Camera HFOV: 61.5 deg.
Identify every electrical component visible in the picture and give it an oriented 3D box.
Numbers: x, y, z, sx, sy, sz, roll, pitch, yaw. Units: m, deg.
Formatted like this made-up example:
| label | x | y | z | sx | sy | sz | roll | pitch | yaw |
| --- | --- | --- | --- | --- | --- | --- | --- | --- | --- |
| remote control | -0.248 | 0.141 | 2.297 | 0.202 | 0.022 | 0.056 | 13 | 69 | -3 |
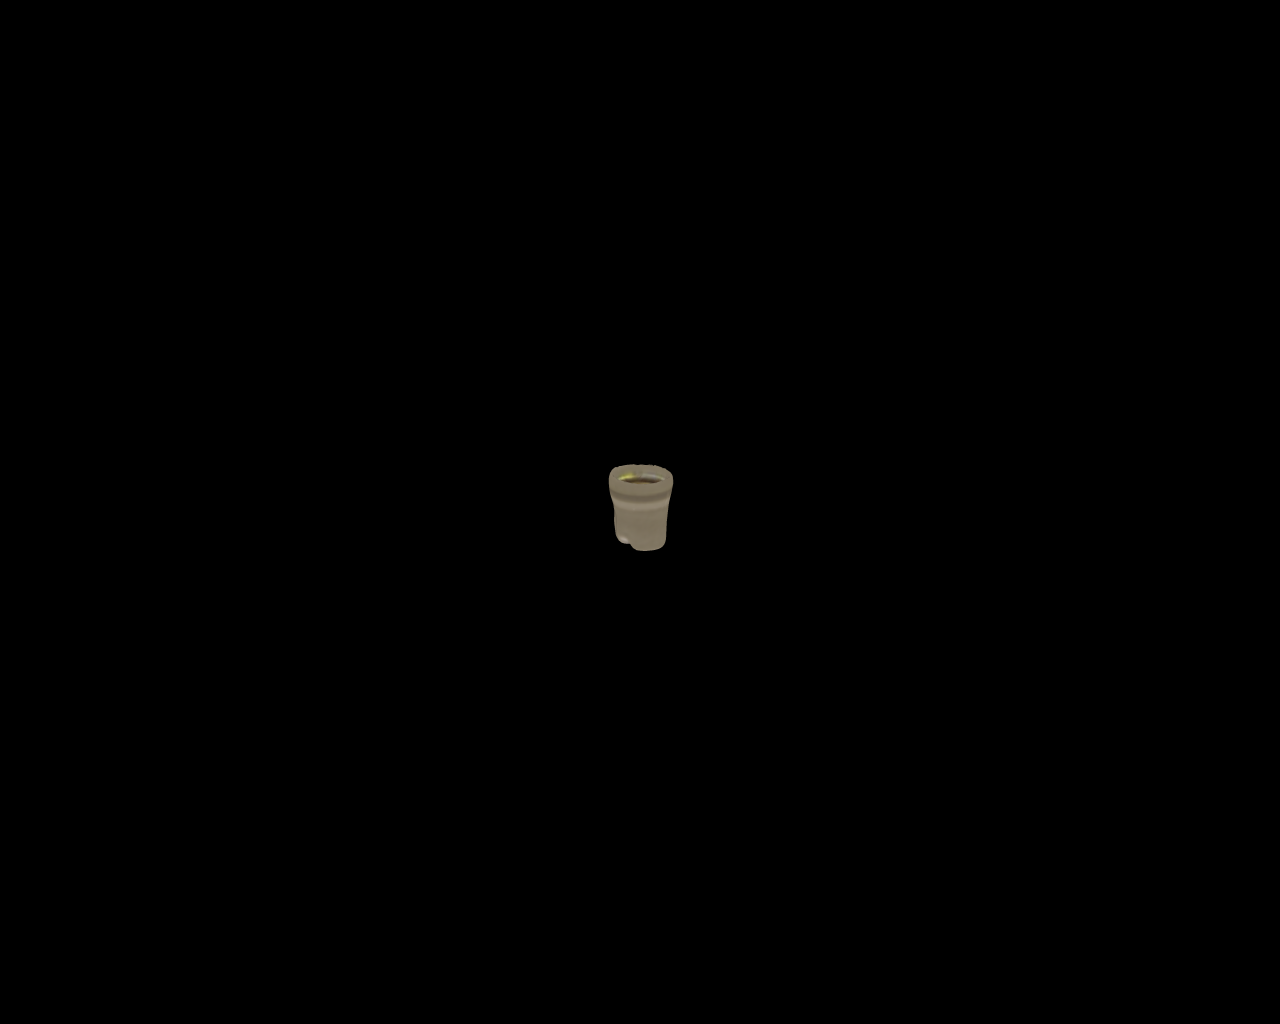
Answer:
| label | x | y | z | sx | sy | sz | roll | pitch | yaw |
| --- | --- | --- | --- | --- | --- | --- | --- | --- | --- |
| electrical component | 0.001 | -0.003 | 0.650 | 0.040 | 0.046 | 0.040 | 0 | 20 | 0 |
